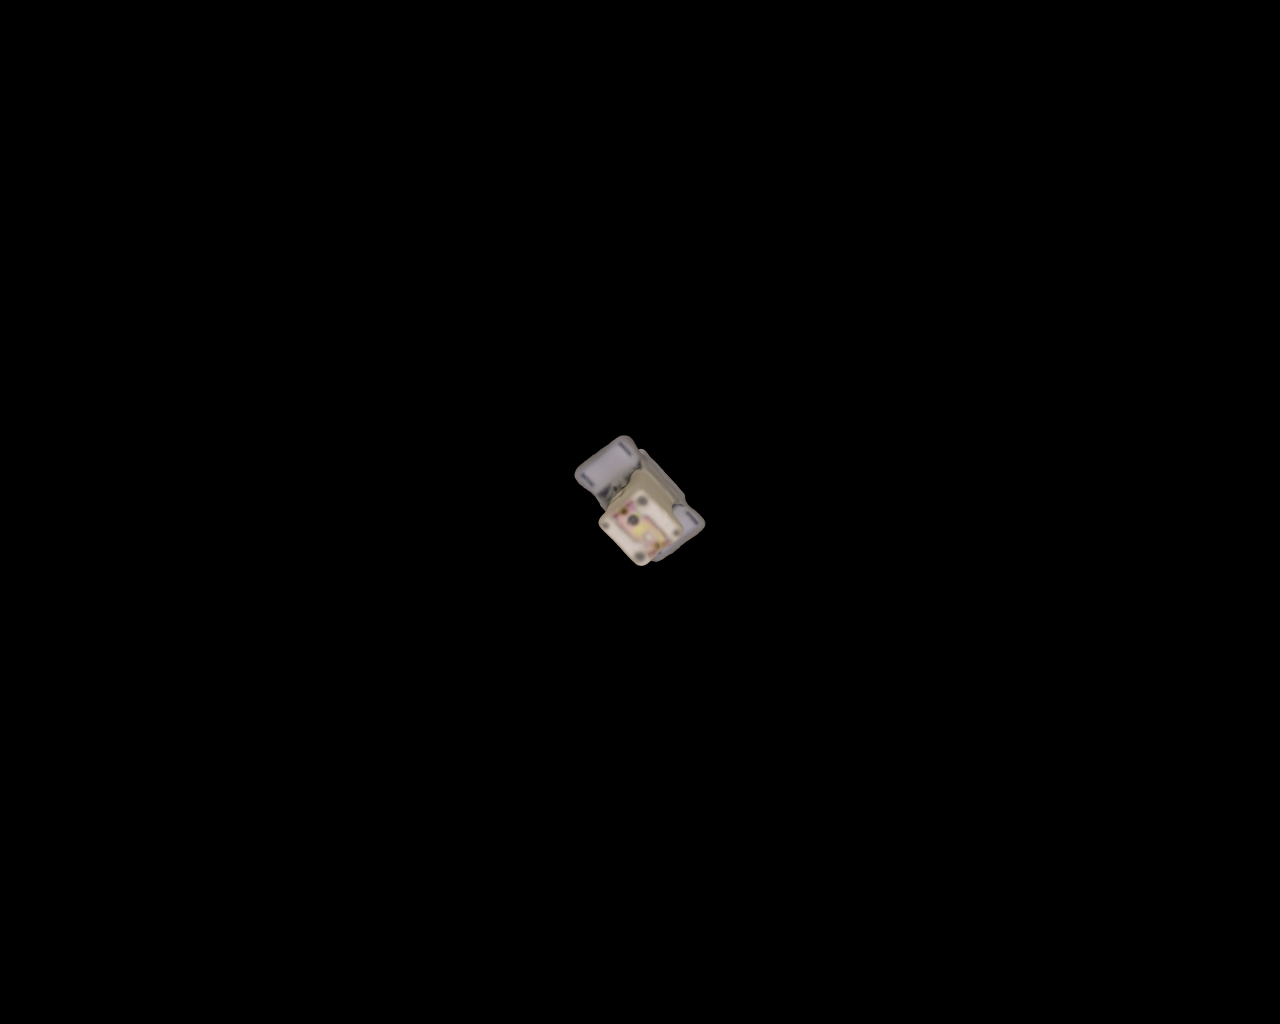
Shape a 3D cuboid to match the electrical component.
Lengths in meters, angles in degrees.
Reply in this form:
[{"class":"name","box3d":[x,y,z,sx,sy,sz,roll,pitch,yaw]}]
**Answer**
[{"class":"electrical component","box3d":[0.001,-0.003,0.650,0.042,0.081,0.064,-38,20,16]}]
